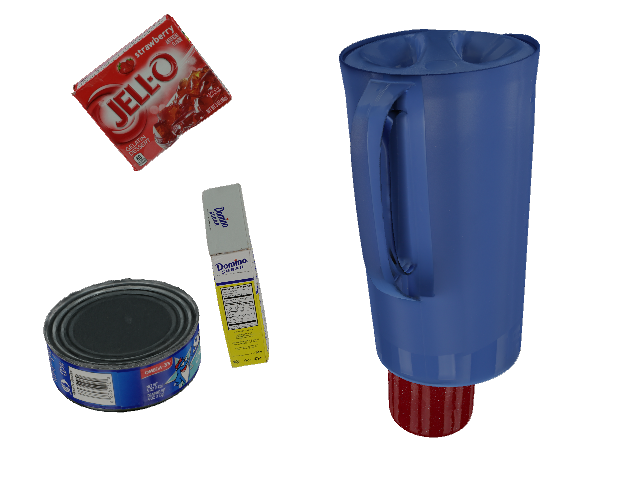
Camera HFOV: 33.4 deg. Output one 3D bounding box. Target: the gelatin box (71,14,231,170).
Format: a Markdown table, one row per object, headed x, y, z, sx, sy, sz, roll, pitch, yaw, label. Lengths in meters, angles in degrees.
| x | y | z | sx | sy | sz | roll | pitch | yaw | label |
| --- | --- | --- | --- | --- | --- | --- | --- | --- | --- |
| -0.120 | -0.105 | 0.761 | 0.089 | 0.073 | 0.030 | -37 | 22 | 2 | gelatin box |

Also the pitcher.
| x | y | z | sx | sy | sz | roll | pitch | yaw | label |
| --- | --- | --- | --- | --- | --- | --- | --- | --- | --- |
| 0.081 | -0.019 | 0.747 | 0.149 | 0.243 | 0.145 | -10 | 23 | -12 | pitcher |

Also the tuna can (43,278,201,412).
| x | y | z | sx | sy | sz | roll | pitch | yaw | label |
| --- | --- | --- | --- | --- | --- | --- | --- | --- | --- |
| -0.110 | 0.058 | 0.601 | 0.086 | 0.034 | 0.086 | -1 | 30 | 0 | tuna can |

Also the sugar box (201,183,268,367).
| x | y | z | sx | sy | sz | roll | pitch | yaw | label |
| --- | --- | --- | --- | --- | --- | --- | --- | --- | --- |
| -0.085 | 0.038 | 1.071 | 0.048 | 0.093 | 0.176 | -11 | -44 | -2 | sugar box |

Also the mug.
| x | y | z | sx | sy | sz | roll | pitch | yaw | label |
| --- | --- | --- | --- | --- | --- | --- | --- | --- | --- |
| 0.114 | 0.127 | 1.023 | 0.093 | 0.081 | 0.117 | 27 | 43 | 36 | mug |
